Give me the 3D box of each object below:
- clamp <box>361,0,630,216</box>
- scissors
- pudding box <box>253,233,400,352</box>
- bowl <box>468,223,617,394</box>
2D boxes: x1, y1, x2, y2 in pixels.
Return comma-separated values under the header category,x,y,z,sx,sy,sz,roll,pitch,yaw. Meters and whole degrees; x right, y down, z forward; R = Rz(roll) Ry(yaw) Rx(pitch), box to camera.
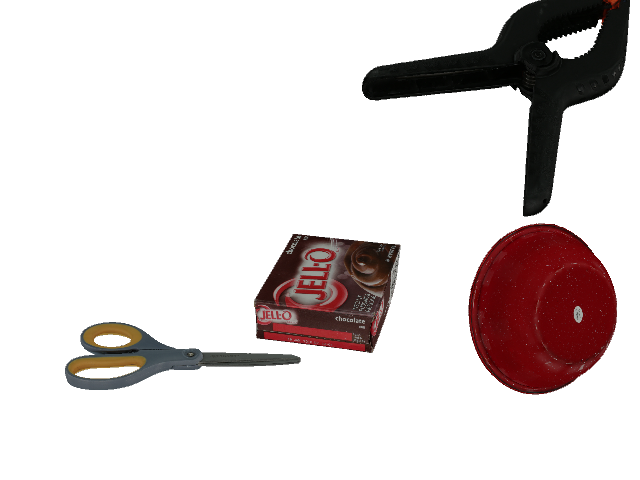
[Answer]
category,x,y,z,sx,sy,sz,roll,pitch,yaw
clamp,0.158,-0.113,0.768,0.209,0.165,0.036,-32,-29,-18
scissors,-0.127,0.096,0.952,0.201,0.016,0.096,-7,32,-18
pudding box,0.007,0.038,0.814,0.090,0.039,0.113,7,26,12
bowl,0.218,0.065,0.980,0.161,0.162,0.055,0,2,-26
